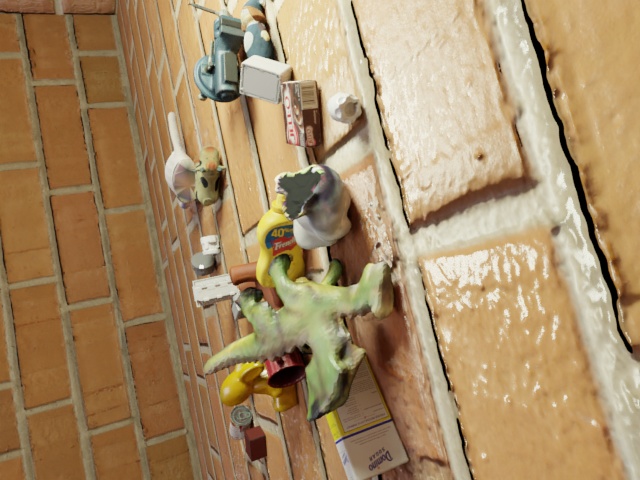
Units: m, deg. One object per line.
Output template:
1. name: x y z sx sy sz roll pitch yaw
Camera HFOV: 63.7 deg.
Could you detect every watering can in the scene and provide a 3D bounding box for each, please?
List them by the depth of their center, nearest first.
1. watering can: -0.493 -0.269 1.820 0.104 0.342 0.227 -11 -159 -25

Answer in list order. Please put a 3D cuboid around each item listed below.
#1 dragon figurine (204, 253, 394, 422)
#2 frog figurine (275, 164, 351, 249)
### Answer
1. dragon figurine: -0.035 0.166 0.813 0.406 0.121 0.248 -48 -139 17
2. frog figurine: 0.003 -0.043 0.852 0.123 0.156 0.139 -44 -133 -6
